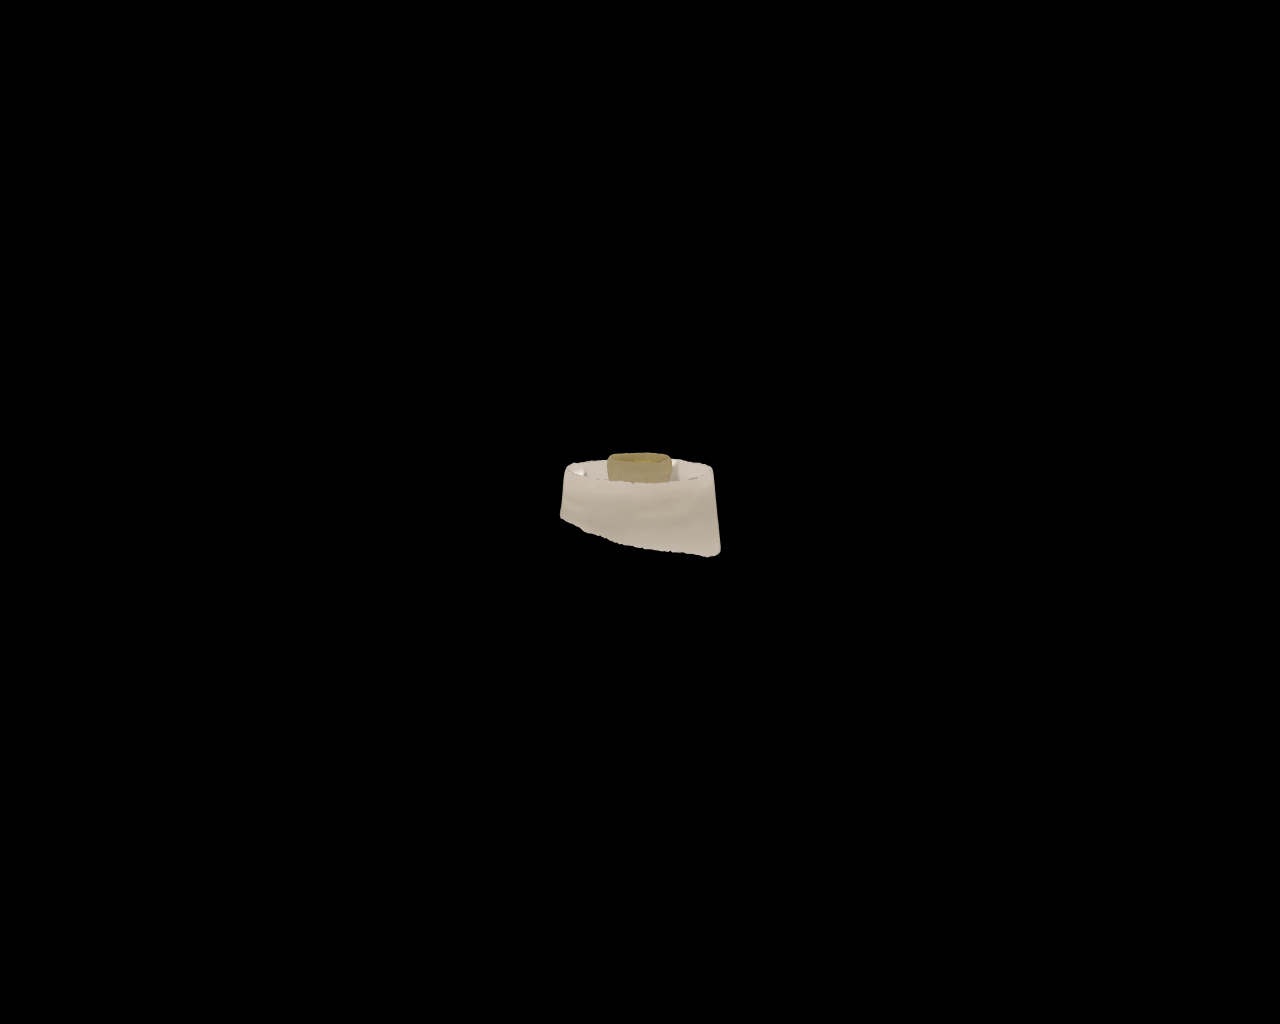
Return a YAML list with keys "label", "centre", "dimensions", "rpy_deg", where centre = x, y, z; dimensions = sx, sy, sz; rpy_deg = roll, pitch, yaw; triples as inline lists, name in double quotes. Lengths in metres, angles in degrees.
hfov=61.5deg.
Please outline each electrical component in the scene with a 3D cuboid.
- label: "electrical component"
  centre: [0.001, -0.003, 0.650]
  dimensions: [0.099, 0.064, 0.099]
  rpy_deg: [0, 11, 0]
